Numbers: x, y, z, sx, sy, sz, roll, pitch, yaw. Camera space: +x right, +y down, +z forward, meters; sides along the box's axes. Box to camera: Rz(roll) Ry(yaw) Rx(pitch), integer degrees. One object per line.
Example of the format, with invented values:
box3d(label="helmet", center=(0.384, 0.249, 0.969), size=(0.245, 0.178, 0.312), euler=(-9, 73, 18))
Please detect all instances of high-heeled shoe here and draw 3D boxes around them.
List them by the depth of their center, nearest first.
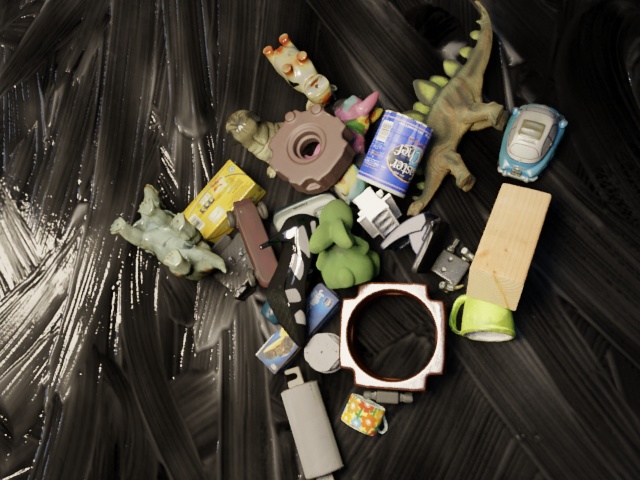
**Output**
box3d(label="high-heeled shoe", center=(-0.033, 0.075, 1.071), size=(0.086, 0.145, 0.248), euler=(-2, 107, 57))

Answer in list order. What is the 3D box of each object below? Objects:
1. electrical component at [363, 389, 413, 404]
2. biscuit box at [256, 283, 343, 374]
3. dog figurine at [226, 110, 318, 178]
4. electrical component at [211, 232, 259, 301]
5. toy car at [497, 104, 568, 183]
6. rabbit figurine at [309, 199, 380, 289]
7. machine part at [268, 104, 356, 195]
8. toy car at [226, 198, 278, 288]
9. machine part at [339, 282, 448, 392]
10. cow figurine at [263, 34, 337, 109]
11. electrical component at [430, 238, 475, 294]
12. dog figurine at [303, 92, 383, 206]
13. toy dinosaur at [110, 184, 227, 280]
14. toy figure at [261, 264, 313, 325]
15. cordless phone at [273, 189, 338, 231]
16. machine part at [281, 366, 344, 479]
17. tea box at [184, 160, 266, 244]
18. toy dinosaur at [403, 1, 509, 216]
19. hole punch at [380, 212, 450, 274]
box3d(label="electrical component", center=(0.130, 0.295, 1.020), size=(0.094, 0.063, 0.021), euler=(0, 80, 9))
box3d(label="biscuit box", center=(-0.038, 0.181, 1.104), size=(0.059, 0.062, 0.202), euler=(41, 92, 20))
box3d(label="dog figurine", center=(-0.093, -0.229, 1.156), size=(0.172, 0.190, 0.121), euler=(-29, 70, 7))
box3d(label="electrical component", center=(-0.181, 0.051, 1.186), size=(0.134, 0.058, 0.115), euler=(42, 90, 22))
box3d(label="toy car", center=(0.405, -0.199, 1.036), size=(0.109, 0.102, 0.161), euler=(24, 83, 23))
box3d(label="rabbit figurine", center=(0.032, 0.006, 1.041), size=(0.121, 0.159, 0.170), euler=(-13, 89, 19))
box3d(label="machine part", center=(-0.019, -0.182, 1.077), size=(0.180, 0.056, 0.179), euler=(-6, 73, 20))
box3d(label="toy car", center=(-0.132, 0.007, 1.128), size=(0.089, 0.053, 0.202), euler=(-19, 72, -15))
box3d(label="machine part", center=(0.143, 0.184, 1.033), size=(0.201, 0.087, 0.201), euler=(-1, 75, 17))
box3d(label="cow figurine", center=(-0.038, -0.369, 1.223), size=(0.085, 0.127, 0.195), euler=(-42, 54, 4))
box3d(label="electrical component", center=(0.262, 0.053, 1.049), size=(0.078, 0.045, 0.102), euler=(40, 91, 21))
box3d(label="dog figurine", center=(0.075, -0.205, 1.143), size=(0.192, 0.108, 0.219), euler=(40, 88, 23))
box3d(label="toy dinosaur", center=(-0.298, 0.017, 1.146), size=(0.405, 0.192, 0.131), euler=(34, 84, 32))
box3d(label="toy figure", center=(-0.064, 0.106, 1.135), size=(0.064, 0.057, 0.154), euler=(37, 85, 16))
box3d(label="cordless phone", center=(-0.003, -0.003, 1.139), size=(0.147, 0.089, 0.184), euler=(-22, 90, 11))
box3d(label="machine part", center=(-0.015, 0.366, 1.043), size=(0.079, 0.079, 0.243), euler=(-23, 70, 11))
box3d(label="tea box", center=(-0.218, -0.085, 1.225), size=(0.169, 0.068, 0.098), euler=(-46, 68, 1))
box3d(label="toy dinosaur", center=(0.274, -0.262, 1.091), size=(0.199, 0.105, 0.471), euler=(26, 86, 22))
box3d(label="hole punch", center=(0.188, -0.004, 1.046), size=(0.092, 0.142, 0.115), euler=(31, 99, 26))
